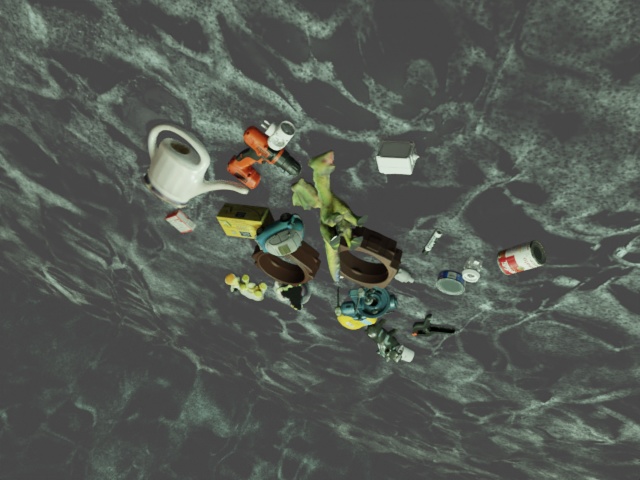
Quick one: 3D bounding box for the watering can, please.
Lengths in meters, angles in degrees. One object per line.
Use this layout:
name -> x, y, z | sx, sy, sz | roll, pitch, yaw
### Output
watering can -> -0.381, -0.184, 1.497 | 0.349, 0.105, 0.220 | 40, 119, 7

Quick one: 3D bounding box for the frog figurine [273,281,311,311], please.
frog figurine -> -0.107, 0.181, 1.920 | 0.137, 0.122, 0.160 | 23, -177, -12

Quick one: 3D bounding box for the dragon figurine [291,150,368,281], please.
dragon figurine -> 0.004, -0.073, 1.456 | 0.246, 0.123, 0.400 | 47, 145, 28
